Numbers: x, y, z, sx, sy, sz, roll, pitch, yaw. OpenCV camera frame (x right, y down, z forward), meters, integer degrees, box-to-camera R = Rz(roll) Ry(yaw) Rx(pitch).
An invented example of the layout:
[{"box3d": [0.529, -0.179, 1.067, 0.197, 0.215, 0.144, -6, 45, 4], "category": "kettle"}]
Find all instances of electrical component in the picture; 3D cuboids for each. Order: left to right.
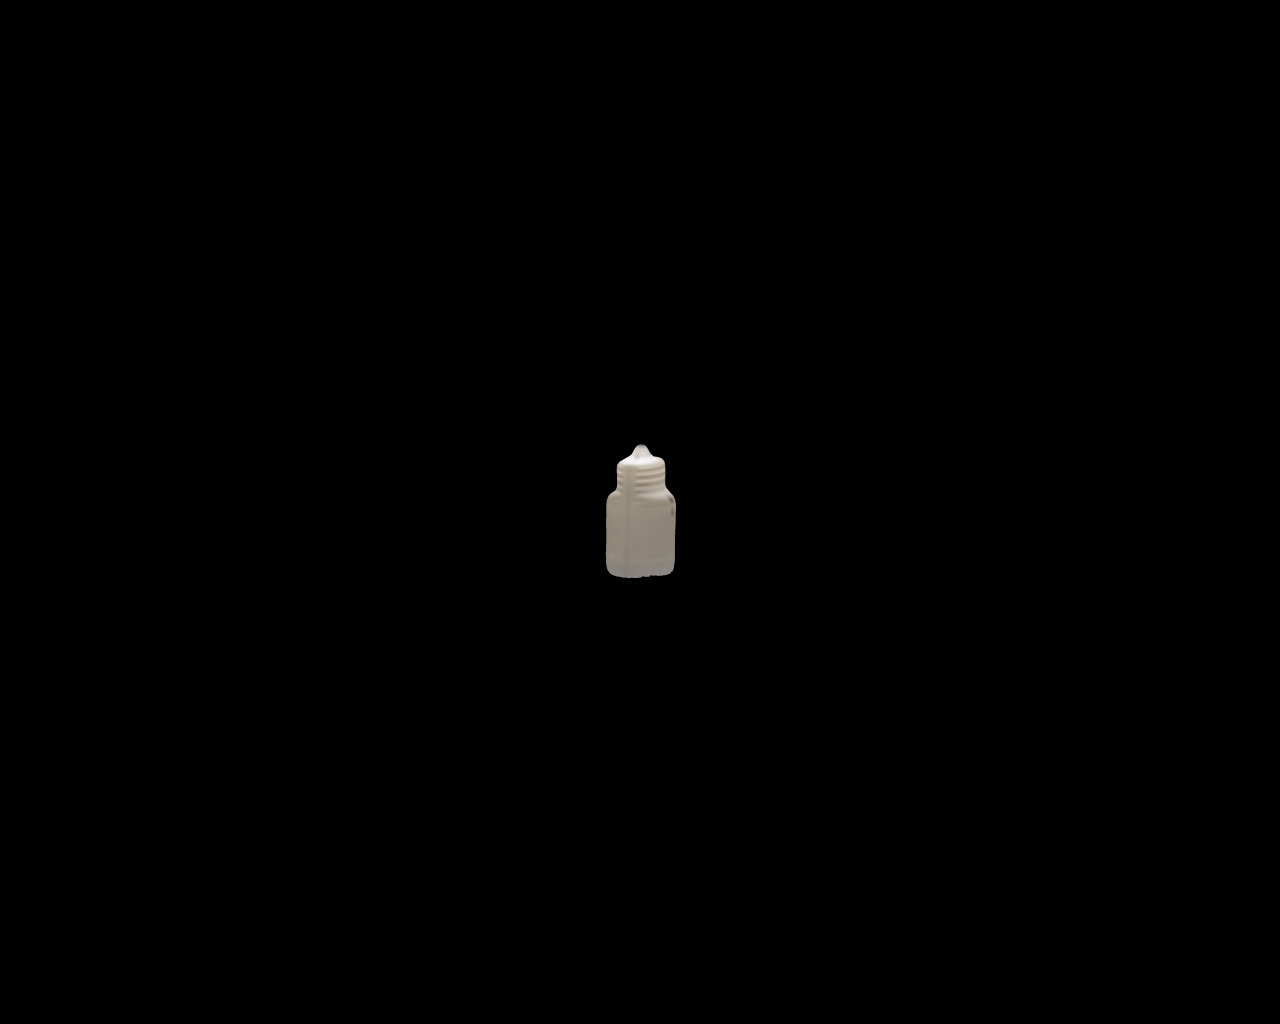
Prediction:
[{"box3d": [0.001, -0.003, 0.650, 0.043, 0.080, 0.043, 0, 11, 0], "category": "electrical component"}]
